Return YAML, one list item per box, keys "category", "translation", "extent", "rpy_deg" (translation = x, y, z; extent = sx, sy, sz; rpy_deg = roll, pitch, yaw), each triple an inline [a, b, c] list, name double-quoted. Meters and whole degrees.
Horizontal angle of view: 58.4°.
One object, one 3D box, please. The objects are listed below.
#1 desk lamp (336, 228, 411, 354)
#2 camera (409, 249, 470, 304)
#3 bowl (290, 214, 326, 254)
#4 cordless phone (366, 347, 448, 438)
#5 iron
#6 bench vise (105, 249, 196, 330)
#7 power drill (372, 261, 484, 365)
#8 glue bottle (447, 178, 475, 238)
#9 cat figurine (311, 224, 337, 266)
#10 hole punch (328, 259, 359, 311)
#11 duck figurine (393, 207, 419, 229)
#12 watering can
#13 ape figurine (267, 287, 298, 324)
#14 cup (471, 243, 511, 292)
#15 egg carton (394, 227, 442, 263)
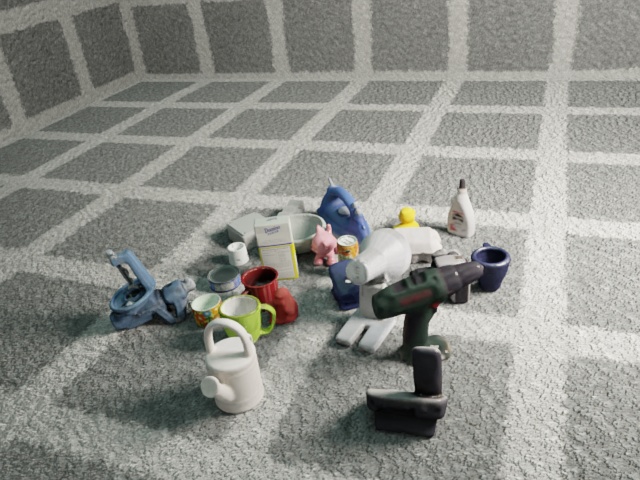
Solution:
- category: "desk lamp"
  translation: [0.118, 0.102, 1.270]
  extent: [0.117, 0.214, 0.204]
  rpy_deg: [11, 34, 27]
- category: "camera"
  translation: [0.286, 0.080, 1.389]
  extent: [0.137, 0.101, 0.143]
  rpy_deg: [-6, 30, 0]
- category: "bowl"
  translation: [-0.063, -0.007, 1.632]
  extent: [0.167, 0.075, 0.167]
  rpy_deg: [-5, 30, 3]
- category: "cordless phone"
  translation: [0.155, 0.255, 1.029]
  extent: [0.147, 0.185, 0.094]
  rpy_deg: [0, 31, 11]
- category: "iron"
  translation: [0.081, -0.080, 1.662]
  extent: [0.119, 0.142, 0.257]
  rpy_deg: [-18, 32, -19]
- category: "bench vise"
  translation: [-0.415, 0.101, 1.370]
  extent: [0.208, 0.220, 0.121]
  rpy_deg: [-21, 33, -23]
- category: "power drill"
  translation: [0.222, 0.150, 1.174]
  extent: [0.229, 0.209, 0.075]
  rpy_deg: [-11, 30, -7]
- category: "glue bottle"
  translation: [0.392, -0.092, 1.590]
  extent: [0.077, 0.173, 0.037]
  rpy_deg: [19, 39, 37]
- category: "cat figurine"
  translation: [0.014, 0.006, 1.552]
  extent: [0.067, 0.118, 0.128]
  rpy_deg: [2, 31, 15]
- category: "hole punch"
  translation: [0.082, 0.105, 1.394]
  extent: [0.109, 0.091, 0.101]
  rpy_deg: [-13, 31, -10]
- category: "duck figurine"
  translation: [0.244, -0.050, 1.635]
  extent: [0.077, 0.086, 0.105]
  rpy_deg: [14, 36, 32]
- category: "watering can"
  translation: [-0.172, 0.239, 1.112]
  extent: [0.101, 0.194, 0.172]
  rpy_deg: [-8, 30, -2]
- category: "ape figurine"
  translation: [-0.087, 0.151, 1.348]
  extent: [0.076, 0.092, 0.077]
  rpy_deg: [-26, 35, -30]
- category: "cup"
  translation: [0.409, 0.068, 1.390]
  extent: [0.091, 0.095, 0.117]
  rpy_deg: [-3, 30, 6]
- category: "egg carton"
  translation: [0.250, 0.014, 1.539]
  extent: [0.150, 0.069, 0.107]
  rpy_deg: [-2, 30, 7]
